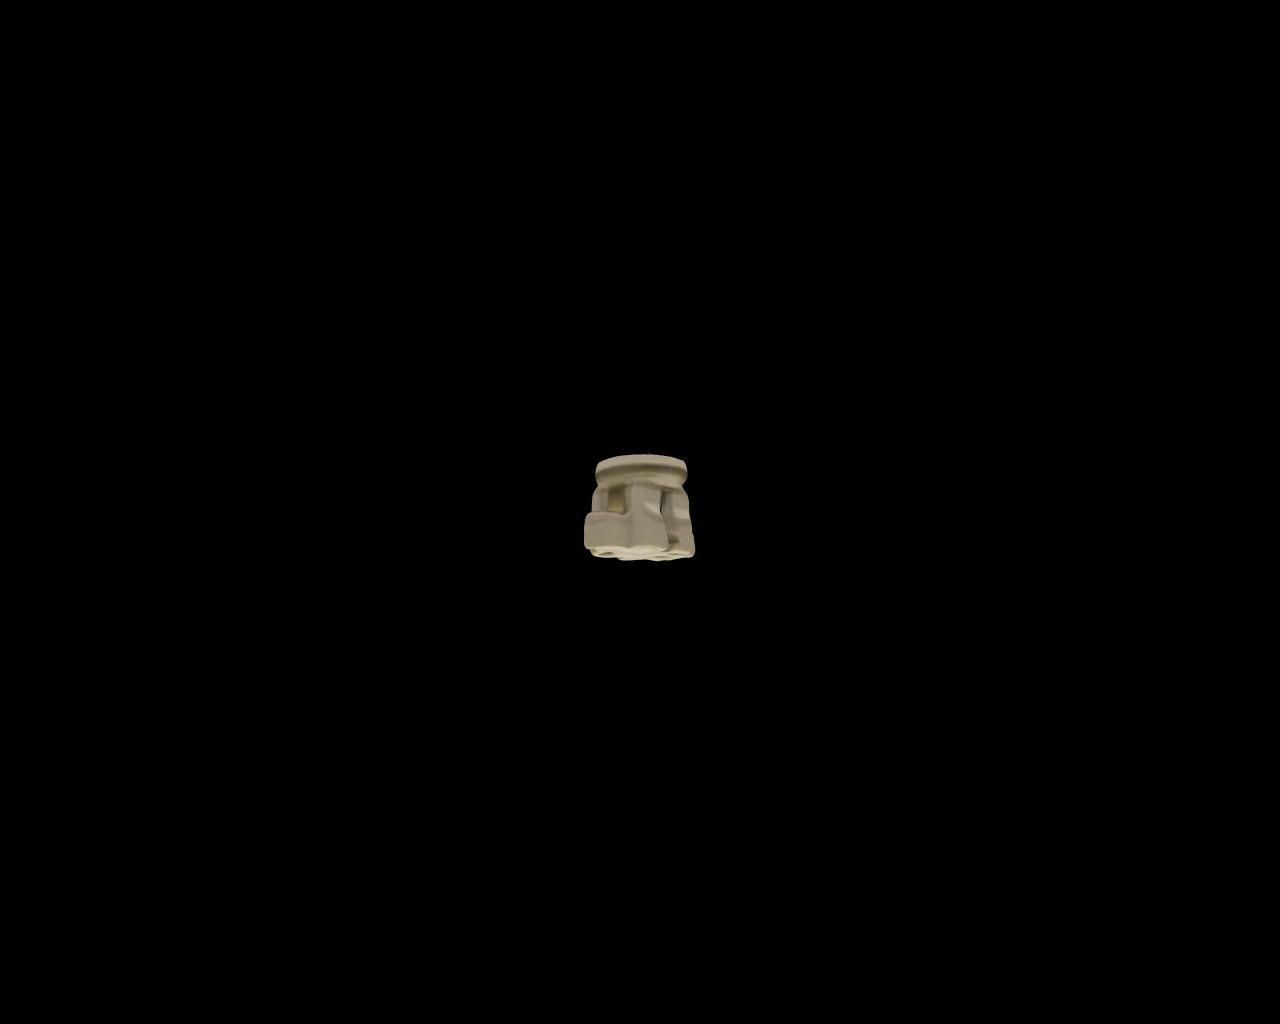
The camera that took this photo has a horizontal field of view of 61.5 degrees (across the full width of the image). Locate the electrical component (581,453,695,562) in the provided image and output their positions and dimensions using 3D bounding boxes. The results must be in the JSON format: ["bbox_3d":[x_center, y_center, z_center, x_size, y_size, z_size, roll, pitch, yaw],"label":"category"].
[{"bbox_3d":[0.001,-0.003,0.650,0.058,0.057,0.078,-10,-15,42],"label":"electrical component"}]
